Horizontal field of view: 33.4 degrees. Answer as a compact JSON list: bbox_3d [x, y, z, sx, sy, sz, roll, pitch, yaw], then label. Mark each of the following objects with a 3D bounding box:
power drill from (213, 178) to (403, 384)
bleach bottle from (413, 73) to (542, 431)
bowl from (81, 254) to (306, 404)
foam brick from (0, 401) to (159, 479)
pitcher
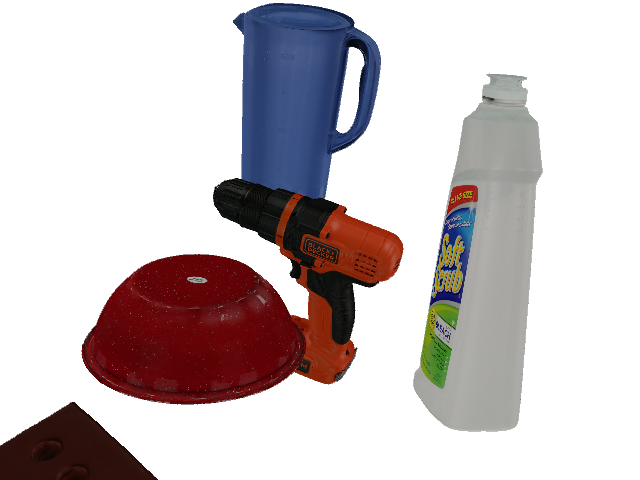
[{"bbox_3d":[-0.023,0.039,1.011,0.184,0.188,0.057,22,42,14],"label":"power drill"},{"bbox_3d":[0.118,0.005,0.776,0.068,0.251,0.102,2,14,-11],"label":"bleach bottle"},{"bbox_3d":[-0.089,0.052,0.763,0.162,0.055,0.162,2,23,-1],"label":"bowl"},{"bbox_3d":[-0.108,0.123,0.485,0.052,0.051,0.078,-31,45,-32],"label":"foam brick"},{"bbox_3d":[-0.026,-0.160,1.306,0.144,0.243,0.149,-7,27,-25],"label":"pitcher"}]
